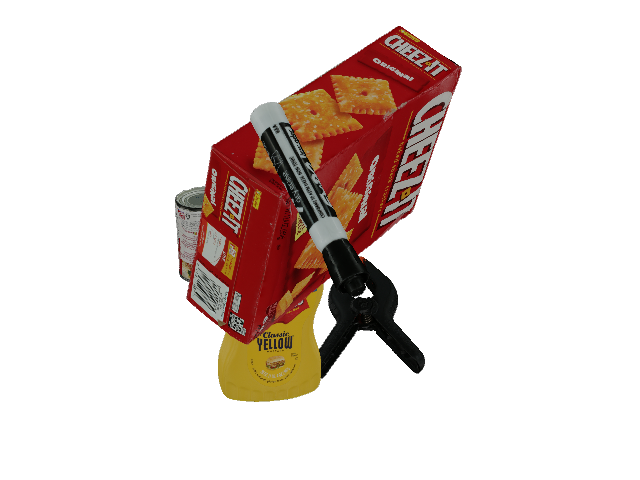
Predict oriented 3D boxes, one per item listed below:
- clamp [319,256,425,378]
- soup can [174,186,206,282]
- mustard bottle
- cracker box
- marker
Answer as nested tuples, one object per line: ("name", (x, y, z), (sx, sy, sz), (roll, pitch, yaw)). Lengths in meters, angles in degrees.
("clamp", (0.059, 0.087, 1.190), (0.120, 0.171, 0.039), (7, -43, 3))
("soup can", (-0.142, -0.007, 1.304), (0.068, 0.102, 0.068), (0, 26, 0))
("mustard bottle", (-0.045, 0.053, 0.981), (0.096, 0.192, 0.058), (-3, 23, -12))
("cracker box", (0.004, -0.041, 0.794), (0.072, 0.164, 0.213), (37, 50, 19))
("marker", (-0.006, -0.022, 0.560), (0.020, 0.121, 0.020), (-21, -27, -12))
